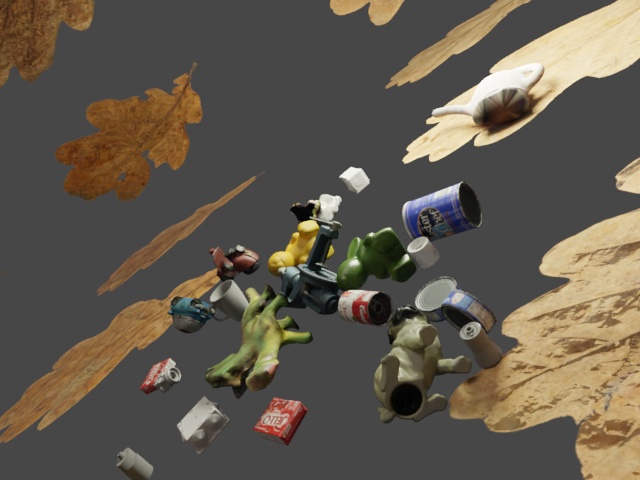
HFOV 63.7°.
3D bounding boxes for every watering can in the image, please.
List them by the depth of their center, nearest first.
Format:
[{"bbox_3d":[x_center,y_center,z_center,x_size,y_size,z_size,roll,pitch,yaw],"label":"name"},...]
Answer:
[{"bbox_3d":[0.474,-0.395,1.481,0.344,0.103,0.229,-23,27,32],"label":"watering can"}]

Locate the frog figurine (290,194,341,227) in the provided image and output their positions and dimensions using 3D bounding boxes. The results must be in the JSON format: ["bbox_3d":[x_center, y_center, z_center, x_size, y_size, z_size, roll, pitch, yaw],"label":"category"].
[{"bbox_3d":[0.005,-0.082,1.629,0.135,0.124,0.160,-34,-17,35],"label":"frog figurine"}]

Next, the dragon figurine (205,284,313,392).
[{"bbox_3d":[-0.169,0.229,1.177,0.245,0.120,0.411,-39,21,-19],"label":"dragon figurine"}]
